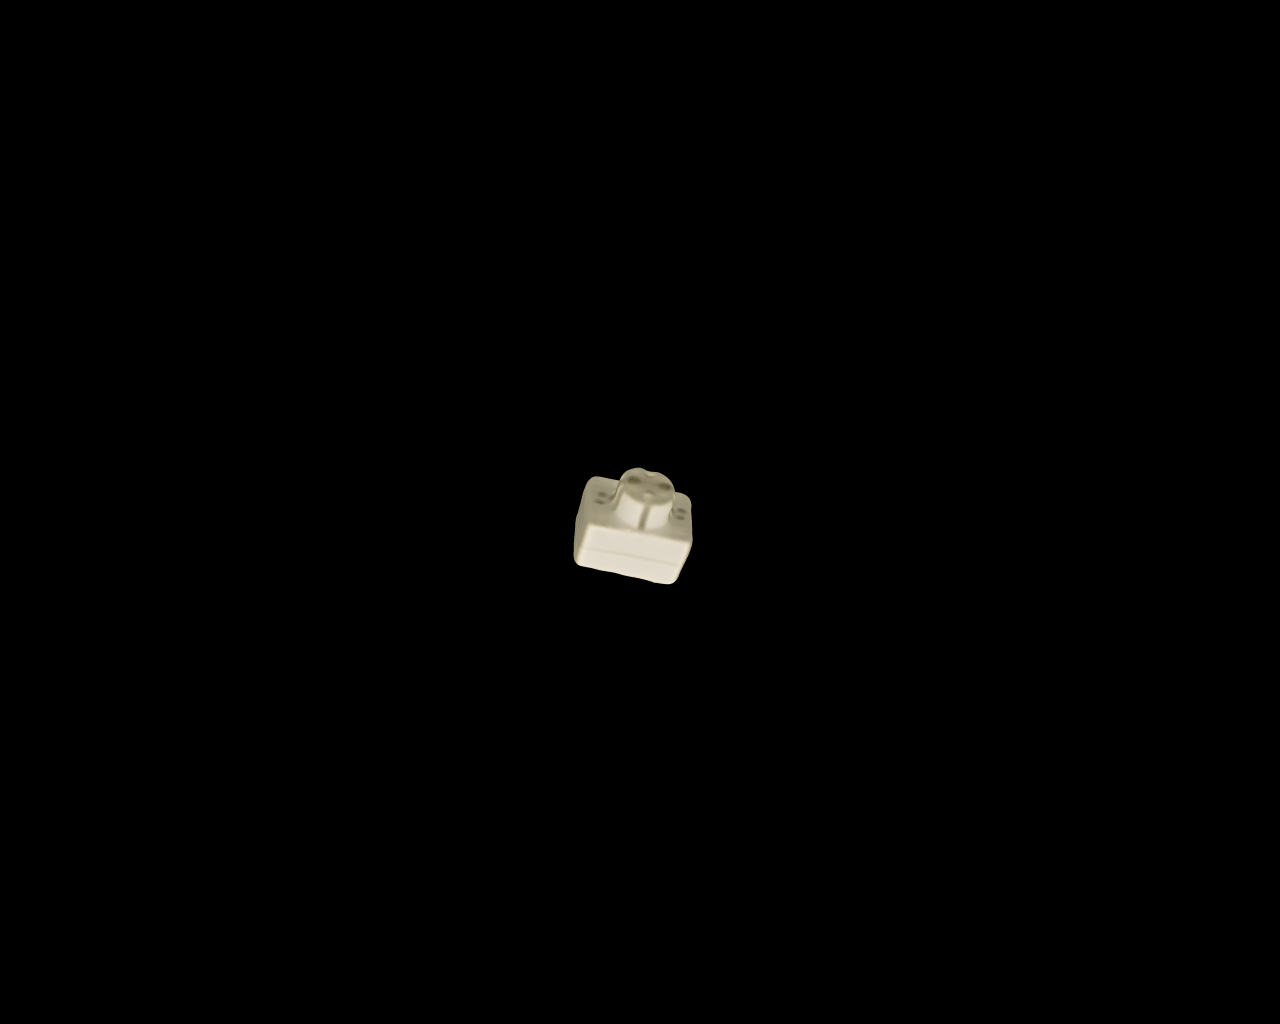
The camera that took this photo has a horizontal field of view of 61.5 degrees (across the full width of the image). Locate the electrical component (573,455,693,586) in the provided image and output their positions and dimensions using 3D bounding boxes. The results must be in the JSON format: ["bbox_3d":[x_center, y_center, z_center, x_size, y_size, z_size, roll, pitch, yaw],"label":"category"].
[{"bbox_3d":[0.001,-0.003,0.650,0.066,0.076,0.047,12,40,-10],"label":"electrical component"}]
